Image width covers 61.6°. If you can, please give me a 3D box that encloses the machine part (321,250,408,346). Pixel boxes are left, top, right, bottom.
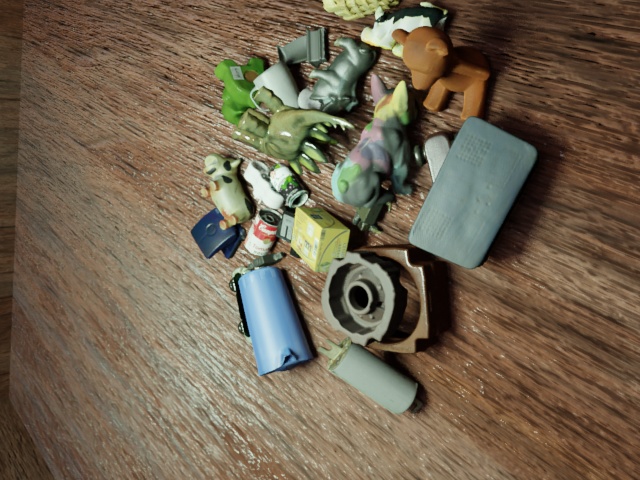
[{"bbox_3d":[0.083,0.106,1.008,0.180,0.056,0.179,6,99,42],"label":"machine part"}]

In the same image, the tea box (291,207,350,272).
[{"bbox_3d":[-0.002,-0.003,1.143,0.170,0.068,0.098,-133,50,-63],"label":"tea box"}]

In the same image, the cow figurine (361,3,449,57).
[{"bbox_3d":[0.151,-0.390,0.986,0.168,0.068,0.098,28,109,35],"label":"cow figurine"}]

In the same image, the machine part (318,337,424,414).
[{"bbox_3d":[0.104,0.266,1.052,0.243,0.079,0.079,35,127,-9],"label":"machine part"}]

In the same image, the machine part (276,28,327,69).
[{"bbox_3d":[-0.039,-0.416,1.190,0.139,0.039,0.084,3,103,42],"label":"machine part"}]

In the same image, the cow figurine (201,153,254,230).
[{"bbox_3d":[-0.233,-0.135,1.372,0.085,0.127,0.195,-30,89,43],"label":"cow figurine"}]

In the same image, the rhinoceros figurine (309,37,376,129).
[{"bbox_3d":[0.041,-0.319,1.096,0.112,0.073,0.190,37,112,4],"label":"rhinoceros figurine"}]

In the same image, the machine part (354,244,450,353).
[{"bbox_3d":[0.146,0.109,1.044,0.202,0.087,0.200,-3,94,43],"label":"machine part"}]

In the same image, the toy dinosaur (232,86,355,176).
[{"bbox_3d":[-0.063,-0.222,1.104,0.105,0.198,0.471,-62,15,-5],"label":"toy dinosaur"}]

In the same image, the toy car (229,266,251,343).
[{"bbox_3d":[-0.186,0.167,1.397,0.073,0.056,0.201,-21,80,50],"label":"toy car"}]

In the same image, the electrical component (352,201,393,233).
[{"bbox_3d":[0.107,-0.061,1.092,0.078,0.045,0.102,-119,45,-58],"label":"electrical component"}]

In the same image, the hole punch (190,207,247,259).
[{"bbox_3d":[-0.273,-0.018,1.436,0.142,0.092,0.115,54,124,29],"label":"hole punch"}]

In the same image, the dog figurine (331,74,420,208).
[{"bbox_3d":[0.105,-0.186,0.990,0.109,0.191,0.219,30,131,45],"label":"dog figurine"}]

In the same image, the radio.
[{"bbox_3d":[0.253,-0.072,0.881,0.131,0.073,0.229,29,104,20],"label":"radio"}]

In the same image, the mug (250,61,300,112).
[{"bbox_3d":[-0.095,-0.327,1.204,0.109,0.081,0.107,-37,101,2],"label":"mug"}]

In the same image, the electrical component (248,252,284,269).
[{"bbox_3d":[-0.133,0.051,1.322,0.094,0.063,0.021,-25,78,42],"label":"electrical component"}]

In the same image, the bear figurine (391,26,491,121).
[{"bbox_3d":[0.195,-0.267,0.871,0.120,0.196,0.131,28,115,35],"label":"bear figurine"}]

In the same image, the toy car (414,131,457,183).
[{"bbox_3d":[0.231,-0.094,0.959,0.089,0.053,0.202,-16,85,24],"label":"toy car"}]

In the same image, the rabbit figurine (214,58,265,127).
[{"bbox_3d":[-0.183,-0.335,1.311,0.159,0.121,0.170,61,149,10],"label":"rabbit figurine"}]

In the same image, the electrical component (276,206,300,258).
[{"bbox_3d":[-0.063,-0.016,1.259,0.075,0.048,0.119,29,113,39],"label":"electrical component"}]
